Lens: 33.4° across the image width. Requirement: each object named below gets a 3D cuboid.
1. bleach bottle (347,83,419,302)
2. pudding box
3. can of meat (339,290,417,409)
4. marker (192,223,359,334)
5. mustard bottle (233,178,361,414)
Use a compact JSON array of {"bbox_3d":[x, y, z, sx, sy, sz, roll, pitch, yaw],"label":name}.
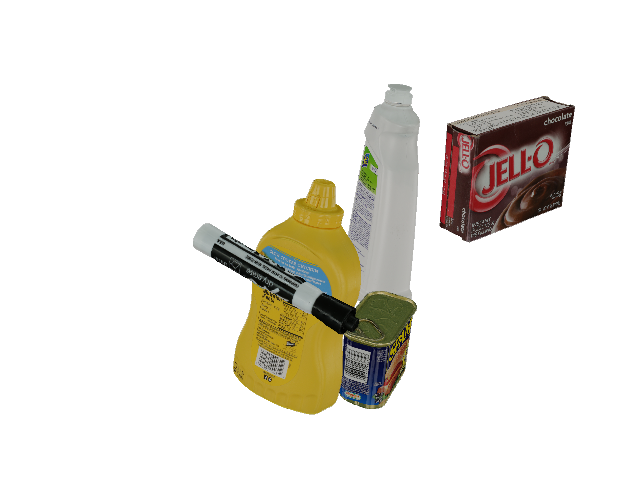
[{"bbox_3d":[0.078,-0.054,1.242,0.068,0.251,0.103,-2,22,-23],"label":"bleach bottle"},{"bbox_3d":[0.147,-0.059,0.844,0.113,0.090,0.039,-21,36,-34],"label":"pudding box"},{"bbox_3d":[0.058,0.114,1.114,0.057,0.084,0.102,15,29,18],"label":"can of meat"},{"bbox_3d":[-0.028,0.024,0.669,0.121,0.020,0.020,29,11,21],"label":"marker"},{"bbox_3d":[-0.015,0.042,0.890,0.096,0.192,0.058,23,22,31],"label":"mustard bottle"}]
